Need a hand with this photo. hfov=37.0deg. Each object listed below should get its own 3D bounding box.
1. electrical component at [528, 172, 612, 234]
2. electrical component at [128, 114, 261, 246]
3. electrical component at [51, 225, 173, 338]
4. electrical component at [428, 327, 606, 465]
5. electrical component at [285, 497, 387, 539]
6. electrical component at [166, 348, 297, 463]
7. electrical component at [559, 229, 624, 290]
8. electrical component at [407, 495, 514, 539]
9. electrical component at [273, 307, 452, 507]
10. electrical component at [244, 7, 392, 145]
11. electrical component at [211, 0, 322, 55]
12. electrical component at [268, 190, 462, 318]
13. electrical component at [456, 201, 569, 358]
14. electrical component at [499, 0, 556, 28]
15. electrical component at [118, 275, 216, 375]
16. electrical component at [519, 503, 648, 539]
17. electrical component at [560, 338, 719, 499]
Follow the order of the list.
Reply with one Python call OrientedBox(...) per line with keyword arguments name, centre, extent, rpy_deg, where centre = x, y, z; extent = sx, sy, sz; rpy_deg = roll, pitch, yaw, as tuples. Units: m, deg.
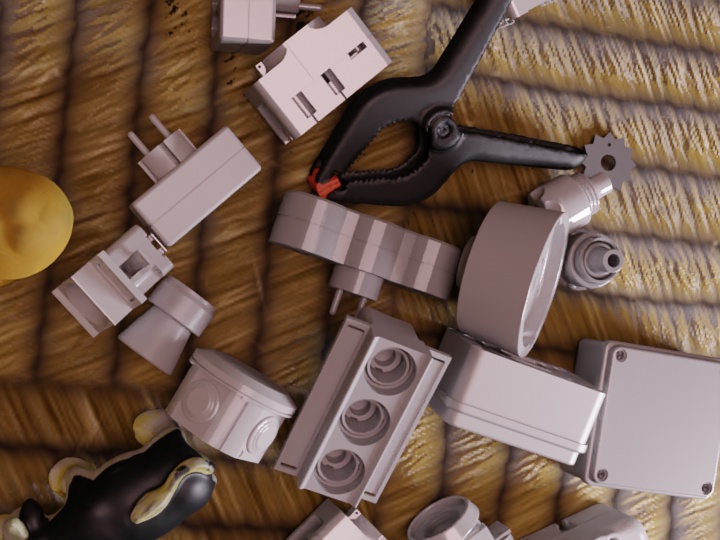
OrientedBox(name="electrical component", centre=(0.162, -0.053, 0.816), extent=(0.062, 0.043, 0.043), rpy_deg=(-28, 98, -14))
OrientedBox(name="electrical component", centre=(-0.126, -0.071, 0.736), extent=(0.083, 0.047, 0.075), rpy_deg=(-42, 101, -11))
OrientedBox(name="electrical component", centre=(-0.163, 0.006, 0.717), extent=(0.042, 0.081, 0.064), rpy_deg=(51, 57, -11))
OrientedBox(name="electrical component", centre=(0.110, 0.092, 0.785), extent=(0.113, 0.078, 0.057), rpy_deg=(20, 94, -15))
OrientedBox(name="electrical component", centre=(-0.003, 0.212, 0.773), extent=(0.056, 0.050, 0.089), rpy_deg=(-44, 101, -10))
OrientedBox(name="electrical component", centre=(-0.088, 0.091, 0.733), extent=(0.080, 0.080, 0.051), rpy_deg=(31, 89, -14))
OrientedBox(name="electrical component", centre=(0.176, -0.007, 0.811), extent=(0.048, 0.062, 0.048), rpy_deg=(0, 91, -15))
OrientedBox(name="electrical component", centre=(0.071, 0.204, 0.790), extent=(0.078, 0.058, 0.057), rpy_deg=(-34, 102, -12))
OrientedBox(name="electrical component", centre=(-0.001, 0.093, 0.749), extent=(0.079, 0.063, 0.121), rpy_deg=(22, 106, -15))
OrientedBox(name="electrical component", centre=(-0.033, -0.139, 0.758), extent=(0.089, 0.050, 0.055), rpy_deg=(-40, 101, -11))
OrientedBox(name="electrical component", centre=(-0.063, -0.195, 0.751), extent=(0.076, 0.047, 0.083), rpy_deg=(1, 91, -16))
OrientedBox(name="electrical component", centre=(0.000, 0.000, 0.768), extent=(0.138, 0.052, 0.073), rpy_deg=(19, 86, -15))
OrientedBox(name="electrical component", centre=(0.104, 0.003, 0.771), extent=(0.060, 0.108, 0.108), rpy_deg=(18, 86, 19))
OrientedBox(name="electrical component", centre=(0.112, -0.219, 0.801), extent=(0.081, 0.042, 0.063), rpy_deg=(-30, 102, -12))
OrientedBox(name="electrical component", centre=(-0.132, 0.037, 0.738), extent=(0.045, 0.045, 0.055), rpy_deg=(38, 81, -13))
OrientedBox(name="electrical component", centre=(0.171, 0.222, 0.815), extent=(0.095, 0.059, 0.053), rpy_deg=(-21, 96, -14))
OrientedBox(name="electrical component", centre=(0.220, 0.113, 0.828), extent=(0.109, 0.056, 0.108), rpy_deg=(10, 89, -15))
